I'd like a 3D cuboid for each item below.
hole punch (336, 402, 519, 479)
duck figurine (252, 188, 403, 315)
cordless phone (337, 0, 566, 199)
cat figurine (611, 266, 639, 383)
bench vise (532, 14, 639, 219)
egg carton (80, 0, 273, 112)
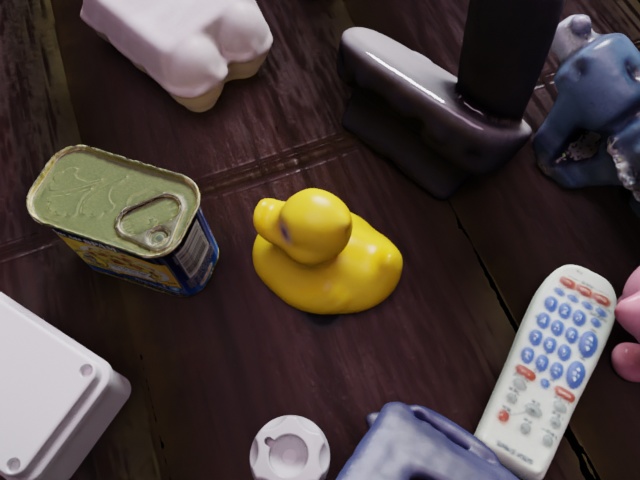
[{"bbox_3d":[0.056,0.144,0.299,0.108,0.091,0.101,31,69,15],"label":"hole punch"},{"bbox_3d":[0.003,0.001,0.370,0.104,0.086,0.077,15,66,8],"label":"duck figurine"},{"bbox_3d":[0.081,-0.125,0.373,0.147,0.185,0.094,36,71,17],"label":"cordless phone"},{"bbox_3d":[0.224,0.048,0.326,0.127,0.118,0.067,16,66,9],"label":"cat figurine"},{"bbox_3d":[0.215,-0.070,0.325,0.207,0.220,0.122,33,70,16],"label":"bench vise"},{"bbox_3d":[-0.115,-0.176,0.465,0.150,0.069,0.107,39,72,18],"label":"egg carton"}]
